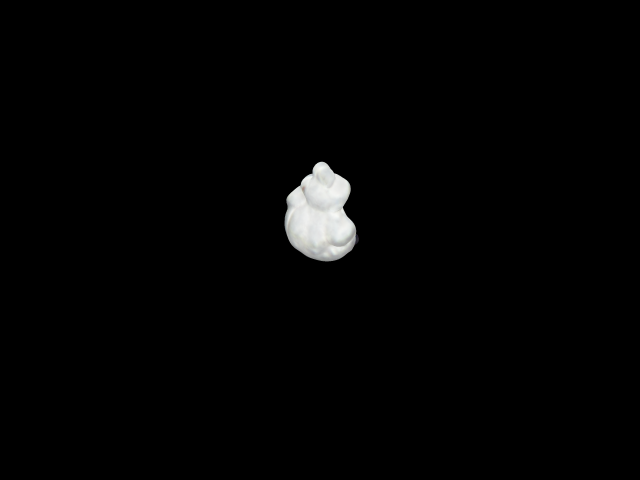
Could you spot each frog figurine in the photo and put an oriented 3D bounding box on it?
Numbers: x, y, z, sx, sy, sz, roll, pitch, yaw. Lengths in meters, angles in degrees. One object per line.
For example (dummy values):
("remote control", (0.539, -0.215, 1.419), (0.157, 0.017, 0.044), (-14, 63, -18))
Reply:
("frog figurine", (0.003, -0.043, 0.850), (0.124, 0.139, 0.156), (-33, -24, -17))
